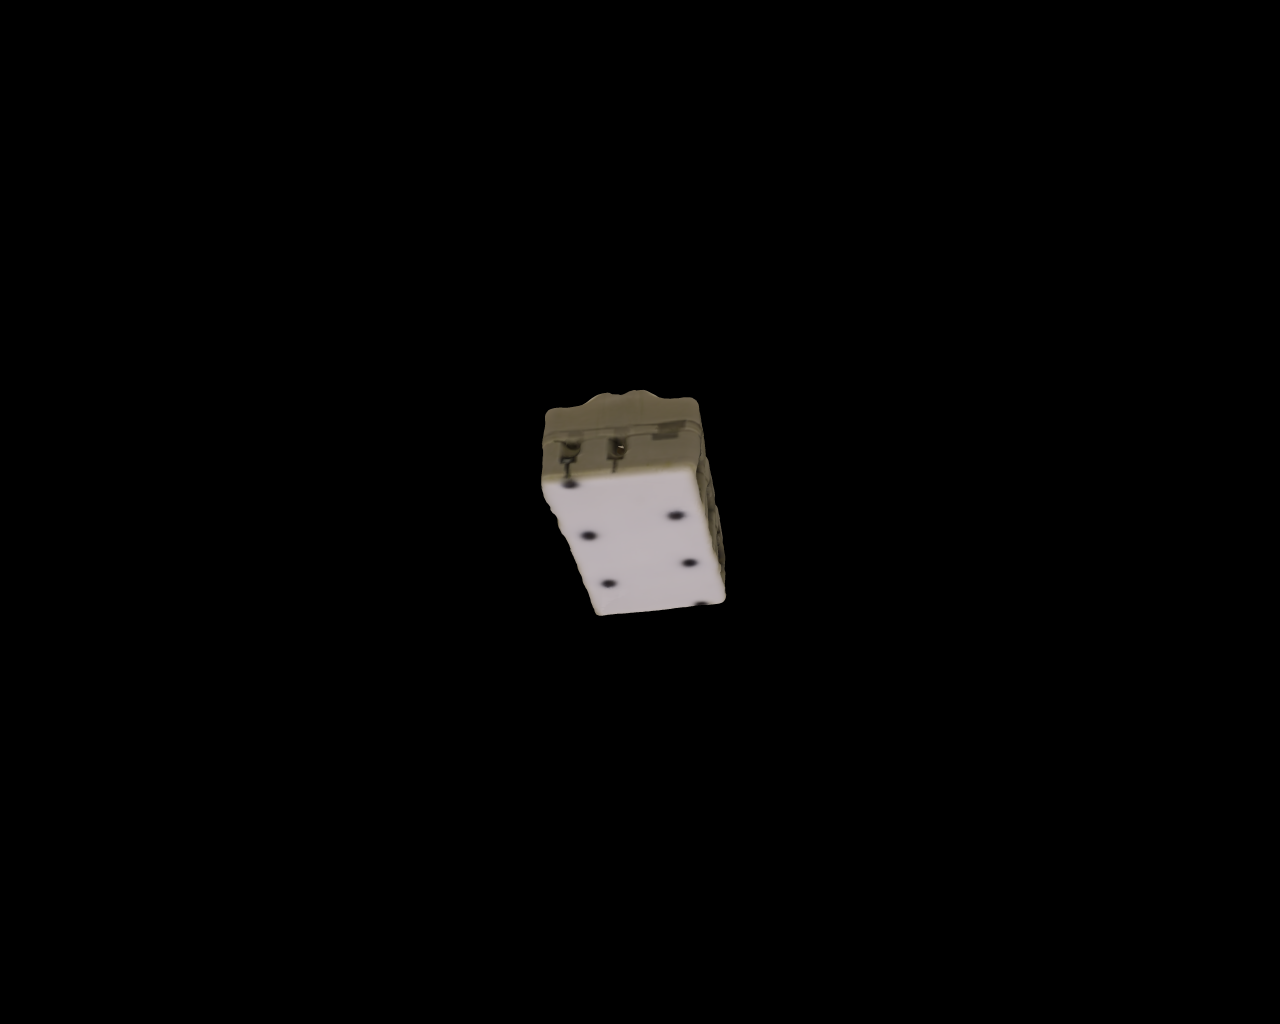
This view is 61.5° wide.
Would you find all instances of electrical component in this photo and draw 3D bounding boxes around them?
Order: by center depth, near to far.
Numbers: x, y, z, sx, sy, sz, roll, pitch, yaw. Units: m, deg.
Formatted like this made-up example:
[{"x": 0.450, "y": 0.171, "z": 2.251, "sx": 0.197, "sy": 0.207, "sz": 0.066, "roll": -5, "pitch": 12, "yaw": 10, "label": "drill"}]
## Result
[{"x": 0.001, "y": -0.003, "z": 0.650, "sx": 0.089, "sy": 0.062, "sz": 0.150, "roll": -6, "pitch": -36, "yaw": 8, "label": "electrical component"}]
